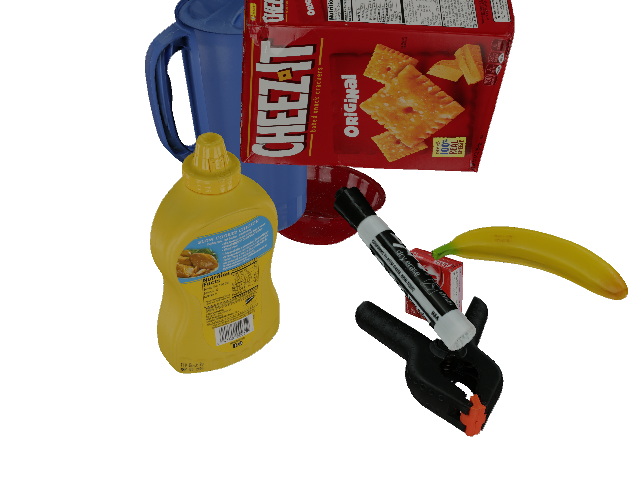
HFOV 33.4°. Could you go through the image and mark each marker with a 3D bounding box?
[{"bbox_3d":[0.045,0.013,0.614,0.020,0.020,0.121,0,44,-50],"label":"marker"}]

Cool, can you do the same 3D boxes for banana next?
[{"bbox_3d":[0.216,0.019,1.073,0.198,0.037,0.069,11,47,26],"label":"banana"}]

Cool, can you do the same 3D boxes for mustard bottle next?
[{"bbox_3d":[-0.077,0.006,0.784,0.096,0.192,0.058,-20,43,-25],"label":"mustard bottle"}]

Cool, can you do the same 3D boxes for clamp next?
[{"bbox_3d":[0.112,0.096,0.895,0.120,0.039,0.172,-12,35,-16],"label":"clamp"}]

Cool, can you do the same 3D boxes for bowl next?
[{"bbox_3d":[-0.008,-0.039,1.244,0.162,0.055,0.162,7,27,-4],"label":"bowl"}]

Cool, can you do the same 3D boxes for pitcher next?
[{"bbox_3d":[-0.081,-0.127,1.083,0.149,0.243,0.145,5,35,10],"label":"pitcher"}]

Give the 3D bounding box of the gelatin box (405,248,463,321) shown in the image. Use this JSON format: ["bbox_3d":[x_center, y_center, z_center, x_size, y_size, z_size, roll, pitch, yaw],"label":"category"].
[{"bbox_3d":[0.143,0.061,1.354,0.073,0.089,0.030,20,35,39],"label":"gelatin box"}]

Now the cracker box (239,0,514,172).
[{"bbox_3d":[0.041,-0.135,0.895,0.213,0.072,0.164,1,-38,-5],"label":"cracker box"}]
